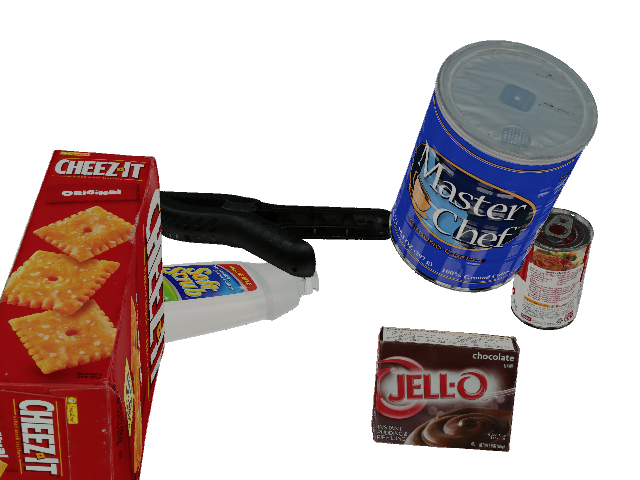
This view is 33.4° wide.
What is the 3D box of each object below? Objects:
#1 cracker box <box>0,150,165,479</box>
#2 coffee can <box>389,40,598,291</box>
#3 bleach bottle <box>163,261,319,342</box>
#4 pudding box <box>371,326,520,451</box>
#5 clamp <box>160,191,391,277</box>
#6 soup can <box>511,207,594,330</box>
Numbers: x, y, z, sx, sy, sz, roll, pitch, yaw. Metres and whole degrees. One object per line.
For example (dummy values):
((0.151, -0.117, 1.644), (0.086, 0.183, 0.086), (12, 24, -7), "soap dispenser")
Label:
((-0.132, 0.071, 0.604), (0.072, 0.164, 0.213), (3, 34, -3), "cracker box")
((0.110, -0.047, 0.710), (0.102, 0.103, 0.140), (0, -37, -12), "coffee can")
((-0.128, 0.060, 1.189), (0.250, 0.068, 0.103), (-10, 35, -14), "bleach bottle")
((0.100, 0.120, 0.864), (0.113, 0.090, 0.039), (3, 19, 2), "pudding box")
((-0.060, -0.011, 0.828), (0.210, 0.036, 0.164), (8, 13, 18), "clamp")
((0.225, 0.028, 1.042), (0.068, 0.102, 0.068), (0, 37, 0), "soup can")
